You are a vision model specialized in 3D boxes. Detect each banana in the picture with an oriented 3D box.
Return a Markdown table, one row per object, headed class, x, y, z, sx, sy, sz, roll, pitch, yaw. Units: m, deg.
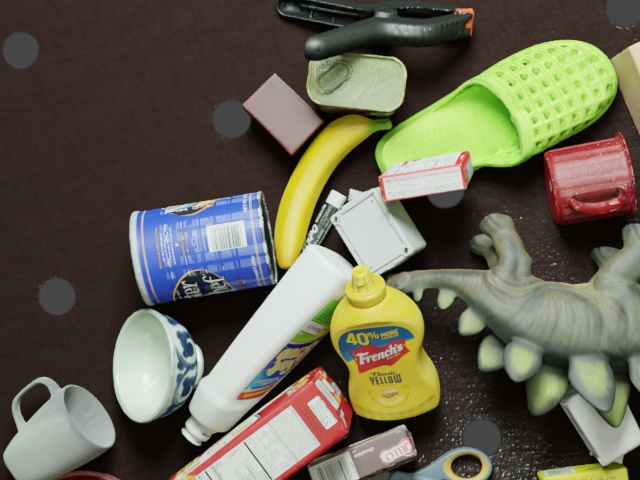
| class | x | y | z | sx | sy | sz | roll | pitch | yaw |
| --- | --- | --- | --- | --- | --- | --- | --- | --- | --- |
| banana | -0.003 | -0.064 | 1.157 | 0.037 | 0.070 | 0.198 | 28 | 99 | -40 |

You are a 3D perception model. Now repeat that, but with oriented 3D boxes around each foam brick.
| class | x | y | z | sx | sy | sz | roll | pitch | yaw |
| --- | --- | --- | --- | --- | --- | --- | --- | --- | --- |
| foam brick | -0.039 | -0.135 | 1.162 | 0.053 | 0.051 | 0.078 | -44 | 88 | 0 |

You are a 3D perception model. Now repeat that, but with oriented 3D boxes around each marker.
| class | x | y | z | sx | sy | sz | roll | pitch | yaw |
| --- | --- | --- | --- | --- | --- | --- | --- | --- | --- |
| marker | -0.008 | 0.001 | 1.177 | 0.020 | 0.020 | 0.121 | 29 | 92 | 2 |

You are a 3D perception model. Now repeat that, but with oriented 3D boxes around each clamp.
| class | x | y | z | sx | sy | sz | roll | pitch | yaw |
| --- | --- | --- | --- | --- | --- | --- | --- | --- | --- |
| clamp | 0.063 | -0.224 | 1.122 | 0.210 | 0.164 | 0.036 | 0 | 120 | -6 |

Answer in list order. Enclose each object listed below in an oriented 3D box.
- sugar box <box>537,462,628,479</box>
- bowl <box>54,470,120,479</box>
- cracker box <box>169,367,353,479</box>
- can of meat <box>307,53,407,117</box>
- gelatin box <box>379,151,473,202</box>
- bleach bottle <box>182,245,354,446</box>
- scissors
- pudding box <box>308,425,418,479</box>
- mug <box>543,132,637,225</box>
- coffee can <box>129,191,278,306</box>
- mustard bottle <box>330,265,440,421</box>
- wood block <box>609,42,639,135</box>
| class | x | y | z | sx | sy | sz | roll | pitch | yaw |
| --- | --- | --- | --- | --- | --- | --- | --- | --- | --- |
| sugar box | 0.294 | 0.334 | 1.155 | 0.093 | 0.048 | 0.176 | -8 | 88 | 5 |
| bowl | -0.264 | 0.338 | 1.172 | 0.162 | 0.055 | 0.162 | 0 | 90 | 2 |
| cracker box | -0.068 | 0.227 | 1.110 | 0.214 | 0.164 | 0.072 | -38 | 87 | 2 |
| can of meat | 0.039 | -0.164 | 1.142 | 0.102 | 0.084 | 0.057 | 6 | 91 | 2 |
| gelatin box | 0.111 | -0.065 | 1.108 | 0.089 | 0.073 | 0.030 | -9 | 102 | 16 |
| bleach bottle | -0.056 | 0.121 | 1.150 | 0.068 | 0.102 | 0.251 | 44 | 99 | 23 |
| scissors | 0.102 | 0.250 | 1.177 | 0.202 | 0.016 | 0.096 | 26 | 88 | 3 |
| pudding box | 0.047 | 0.235 | 1.130 | 0.113 | 0.090 | 0.039 | -21 | 74 | 1 |
| mug | 0.284 | -0.056 | 1.122 | 0.081 | 0.117 | 0.093 | -10 | 118 | 7 |
| coffee can | -0.123 | 0.009 | 1.140 | 0.140 | 0.103 | 0.103 | -9 | 90 | 2 |
| mustard bottle | 0.063 | 0.103 | 1.107 | 0.096 | 0.058 | 0.191 | -7 | 127 | 14 |
| wood block | 0.395 | -0.119 | 1.126 | 0.090 | 0.091 | 0.206 | -24 | 89 | 1 |
